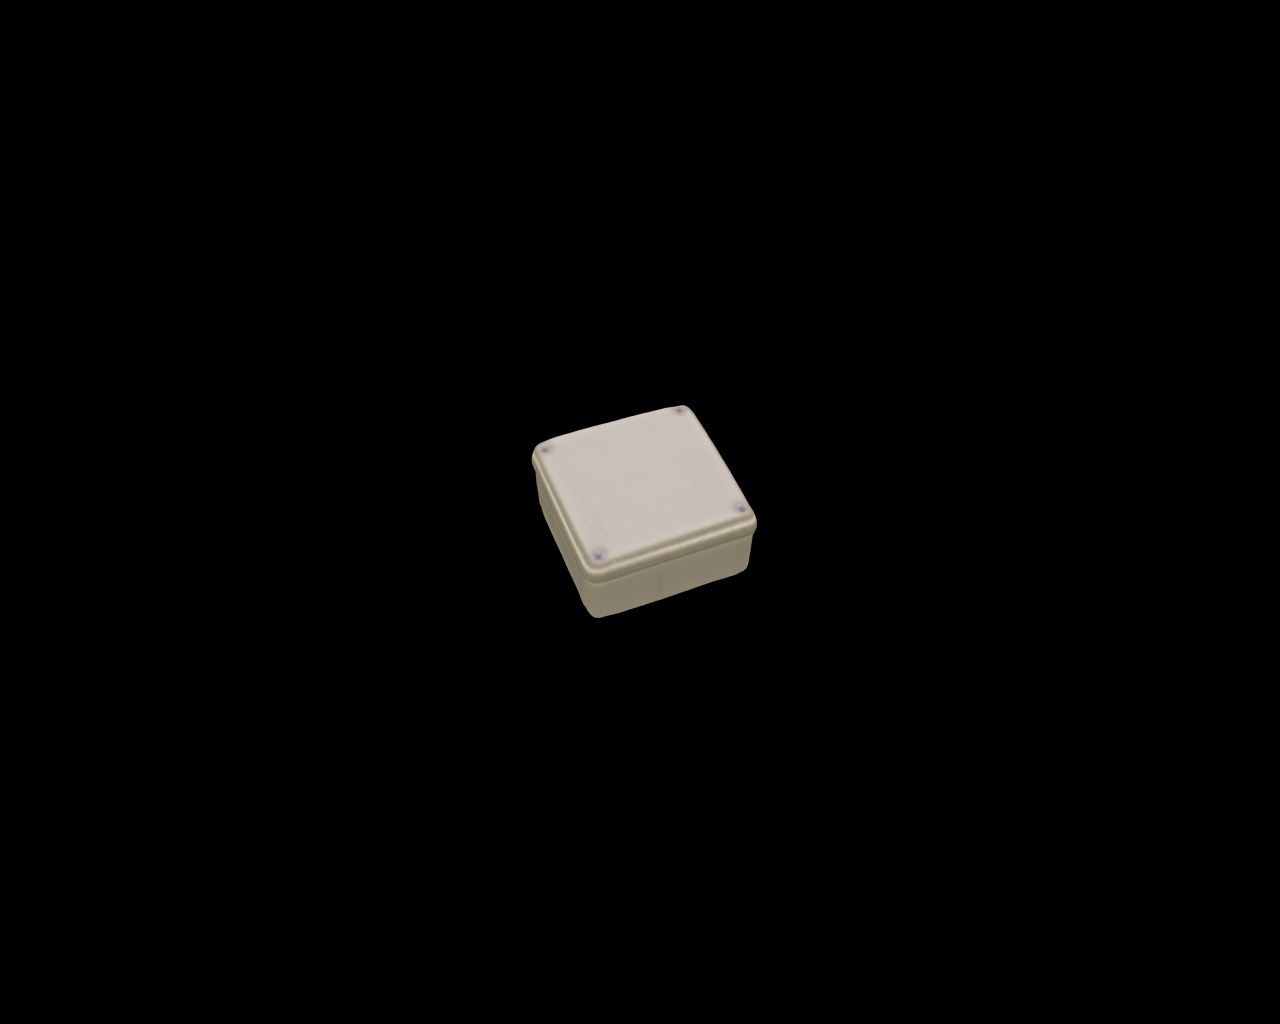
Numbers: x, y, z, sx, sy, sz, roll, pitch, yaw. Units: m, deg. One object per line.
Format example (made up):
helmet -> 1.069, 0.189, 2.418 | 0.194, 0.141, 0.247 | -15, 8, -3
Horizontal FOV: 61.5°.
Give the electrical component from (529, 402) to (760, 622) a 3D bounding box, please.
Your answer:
electrical component -> 0.001, -0.003, 0.650 | 0.109, 0.109, 0.056 | -17, -39, -14
